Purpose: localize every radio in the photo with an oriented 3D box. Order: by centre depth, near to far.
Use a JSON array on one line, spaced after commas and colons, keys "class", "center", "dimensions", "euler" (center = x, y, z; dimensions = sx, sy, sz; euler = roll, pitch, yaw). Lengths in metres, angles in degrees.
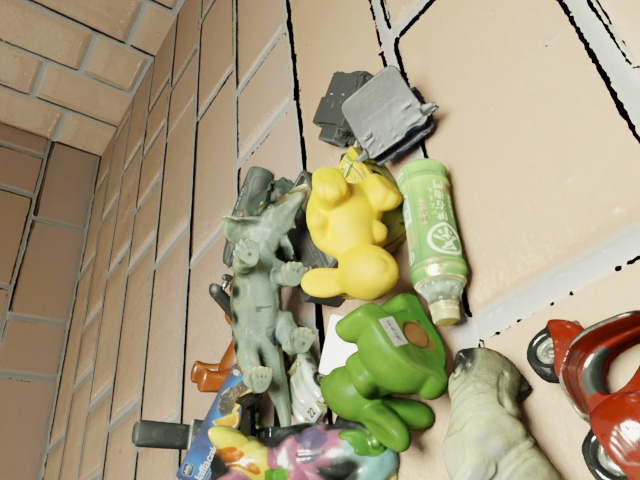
[{"class": "radio", "center": [-0.002, -0.003, 0.914], "dimensions": [0.131, 0.073, 0.230], "euler": [-56, 35, 25]}]

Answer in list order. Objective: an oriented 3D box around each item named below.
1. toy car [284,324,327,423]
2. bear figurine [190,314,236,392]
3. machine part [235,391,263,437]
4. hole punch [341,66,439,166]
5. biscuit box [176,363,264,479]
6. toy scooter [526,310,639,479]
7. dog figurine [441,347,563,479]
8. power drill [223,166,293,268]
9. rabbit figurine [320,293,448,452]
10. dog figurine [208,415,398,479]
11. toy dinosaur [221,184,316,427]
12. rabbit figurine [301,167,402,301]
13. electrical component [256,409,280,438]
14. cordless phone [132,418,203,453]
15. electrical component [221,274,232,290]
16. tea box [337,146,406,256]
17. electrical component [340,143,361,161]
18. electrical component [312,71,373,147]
[{"class": "toy car", "center": [-0.036, 0.211, 0.877], "dimensions": [0.073, 0.056, 0.202], "euler": [-59, 34, 20]}, {"class": "bear figurine", "center": [-0.159, 0.185, 1.014], "dimensions": [0.120, 0.132, 0.195], "euler": [-179, 98, -68]}, {"class": "machine part", "center": [-0.111, 0.309, 0.849], "dimensions": [0.084, 0.039, 0.138], "euler": [22, 114, 62]}, {"class": "hole punch", "center": [0.111, -0.181, 0.820], "dimensions": [0.142, 0.092, 0.116], "euler": [-33, 66, 21]}, {"class": "biscuit box", "center": [-0.162, 0.313, 0.906], "dimensions": [0.202, 0.063, 0.059], "euler": [-63, -12, -10]}, {"class": "toy scooter", "center": [0.263, 0.118, 0.451], "dimensions": [0.135, 0.075, 0.184], "euler": [-53, 32, 27]}, {"class": "dog figurine", "center": [0.192, 0.204, 0.513], "dimensions": [0.190, 0.172, 0.121], "euler": [-60, -17, -28]}, {"class": "power drill", "center": [-0.129, -0.048, 1.141], "dimensions": [0.207, 0.086, 0.232], "euler": [-7, 66, 64]}, {"class": "rabbit figurine", "center": [0.075, 0.169, 0.657], "dimensions": [0.159, 0.121, 0.170], "euler": [52, 128, 17]}, {"class": "dog figurine", "center": [-0.034, 0.281, 0.688], "dimensions": [0.191, 0.219, 0.108], "euler": [-37, 49, 44]}, {"class": "toy dinosaur", "center": [-0.091, 0.109, 0.851], "dimensions": [0.192, 0.131, 0.404], "euler": [-175, 88, -75]}, {"class": "rabbit figurine", "center": [0.037, 0.012, 0.688], "dimensions": [0.162, 0.122, 0.173], "euler": [-57, 40, 30]}, {"class": "electrical component", "center": [-0.081, 0.330, 0.896], "dimensions": [0.075, 0.047, 0.119], "euler": [-27, 55, 48]}, {"class": "cordless phone", "center": [-0.269, 0.411, 1.015], "dimensions": [0.089, 0.184, 0.146], "euler": [-26, 53, 44]}, {"class": "electrical component", "center": [-0.178, 0.100, 1.160], "dimensions": [0.078, 0.045, 0.102], "euler": [-62, 33, 18]}, {"class": "tea box", "center": [0.074, -0.057, 0.831], "dimensions": [0.098, 0.068, 0.170], "euler": [-56, 36, 23]}, {"class": "electrical component", "center": [0.056, -0.133, 0.940], "dimensions": [0.063, 0.021, 0.094], "euler": [-5, 71, 57]}, {"class": "electrical component", "center": [0.046, -0.236, 0.975], "dimensions": [0.115, 0.058, 0.134], "euler": [25, 95, 60]}]
